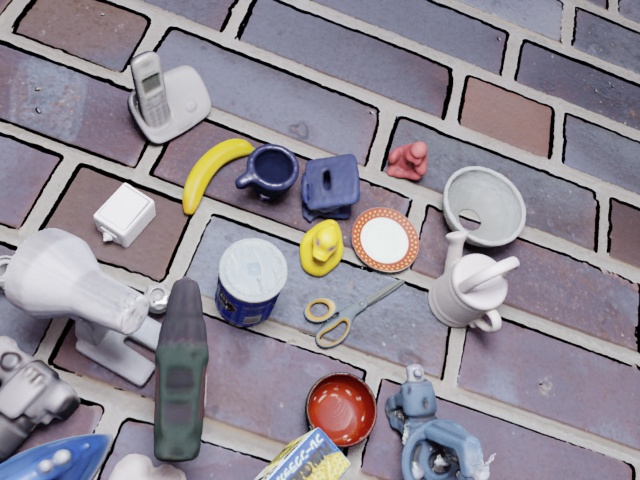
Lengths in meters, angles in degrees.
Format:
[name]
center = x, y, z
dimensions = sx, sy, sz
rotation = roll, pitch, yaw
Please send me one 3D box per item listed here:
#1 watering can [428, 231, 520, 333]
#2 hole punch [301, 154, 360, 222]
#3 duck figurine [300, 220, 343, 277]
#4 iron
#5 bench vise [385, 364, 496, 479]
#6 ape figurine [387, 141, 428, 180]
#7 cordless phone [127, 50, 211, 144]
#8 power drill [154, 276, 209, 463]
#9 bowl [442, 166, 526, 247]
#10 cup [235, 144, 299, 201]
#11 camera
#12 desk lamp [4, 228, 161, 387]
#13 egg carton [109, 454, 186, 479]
[watering can]
center = 0.258, 0.069, 0.966
dimensions = 0.101, 0.194, 0.173
rotation = -40, 80, -25
[hole punch]
center = 0.017, -0.097, 1.040
dimensions = 0.101, 0.091, 0.108
rotation = 2, 66, -12
[duck figurine]
center = 0.009, 0.004, 0.996
dimensions = 0.077, 0.086, 0.104
rotation = 23, 63, -2
[iron]
center = -0.389, 0.324, 0.726
dimensions = 0.259, 0.141, 0.118
rotation = -34, 78, -24
[bench vise]
center = 0.161, 0.287, 0.831
dimensions = 0.122, 0.219, 0.207
rotation = -24, 74, -22
[ape figurine]
center = 0.178, -0.158, 1.106
dimensions = 0.076, 0.092, 0.077
rotation = -38, 79, -25
[cordless phone]
center = -0.263, -0.267, 0.997
dimensions = 0.094, 0.185, 0.148
rotation = 45, 64, 9
[power drill]
center = -0.193, 0.189, 0.796
dimensions = 0.076, 0.208, 0.229
rotation = 2, 66, -12
[bowl]
center = 0.302, -0.053, 1.098
dimensions = 0.167, 0.074, 0.167
rotation = 5, 65, -11
[cup]
center = -0.099, -0.104, 1.013
dimensions = 0.118, 0.095, 0.091
rotation = -28, 75, -23
[camera]
center = -0.430, 0.223, 0.784
dimensions = 0.143, 0.100, 0.137
rotation = 35, 63, 4
[desk lamp]
center = -0.312, 0.095, 0.807
dimensions = 0.203, 0.213, 0.118
rotation = 29, 63, 1
[egg carton]
center = -0.253, 0.375, 0.776
dimensions = 0.107, 0.069, 0.150
rotation = 21, 63, -4
